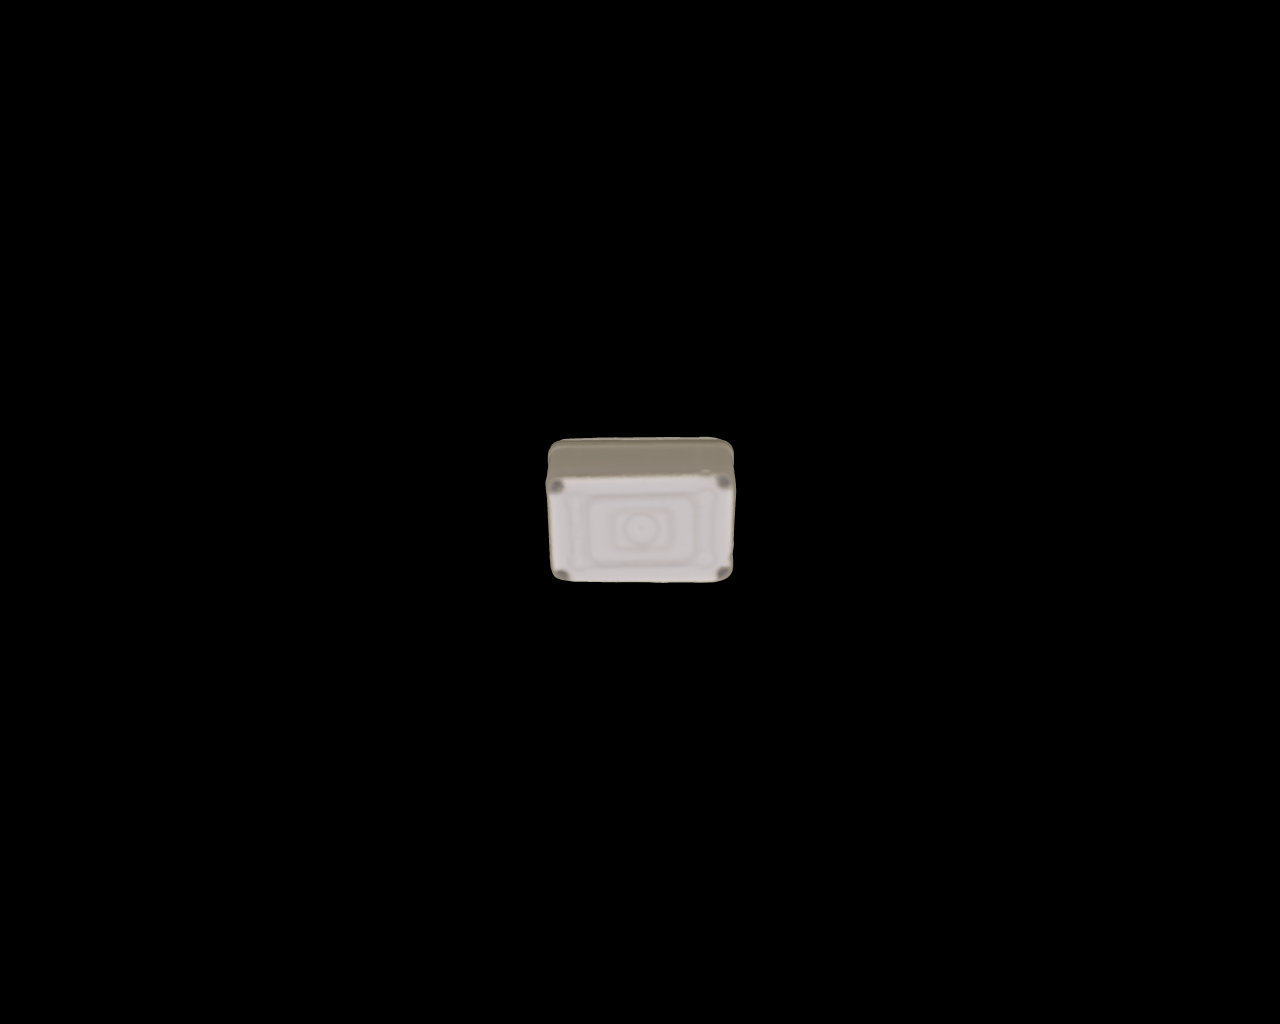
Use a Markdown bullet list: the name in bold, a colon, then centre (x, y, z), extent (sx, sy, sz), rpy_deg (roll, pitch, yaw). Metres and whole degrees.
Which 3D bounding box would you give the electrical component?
- **electrical component**: centre (0.001, -0.003, 0.650), extent (0.113, 0.078, 0.057), rpy_deg (0, 29, 0)
